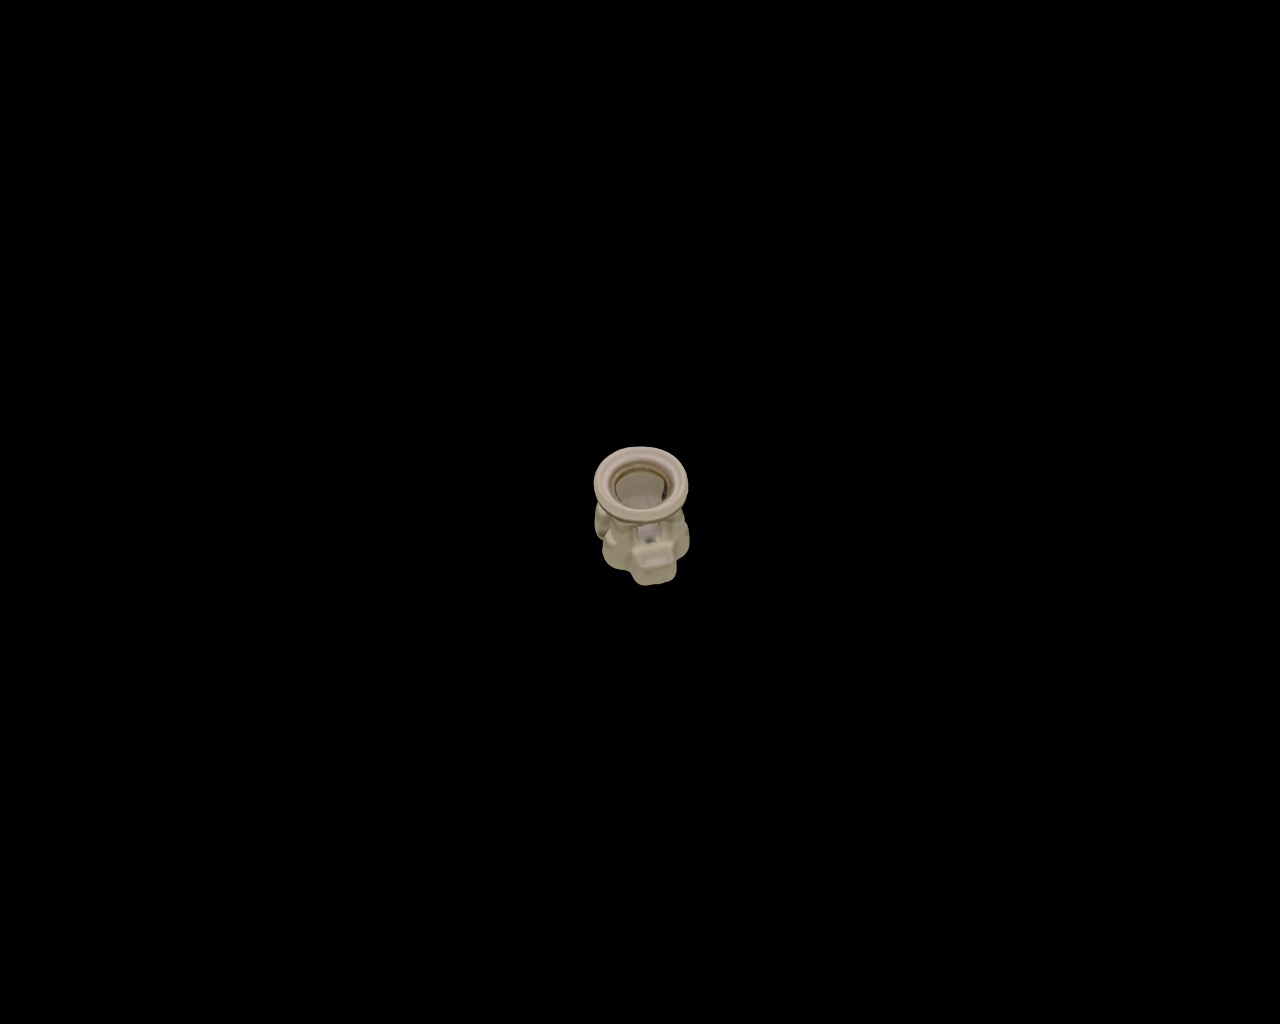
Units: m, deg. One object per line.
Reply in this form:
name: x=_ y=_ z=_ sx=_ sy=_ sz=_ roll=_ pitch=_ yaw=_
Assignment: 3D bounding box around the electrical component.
electrical component: x=0.001 y=-0.003 z=0.650 sx=0.058 sy=0.078 sz=0.056 roll=-11 pitch=-39 yaw=-9
